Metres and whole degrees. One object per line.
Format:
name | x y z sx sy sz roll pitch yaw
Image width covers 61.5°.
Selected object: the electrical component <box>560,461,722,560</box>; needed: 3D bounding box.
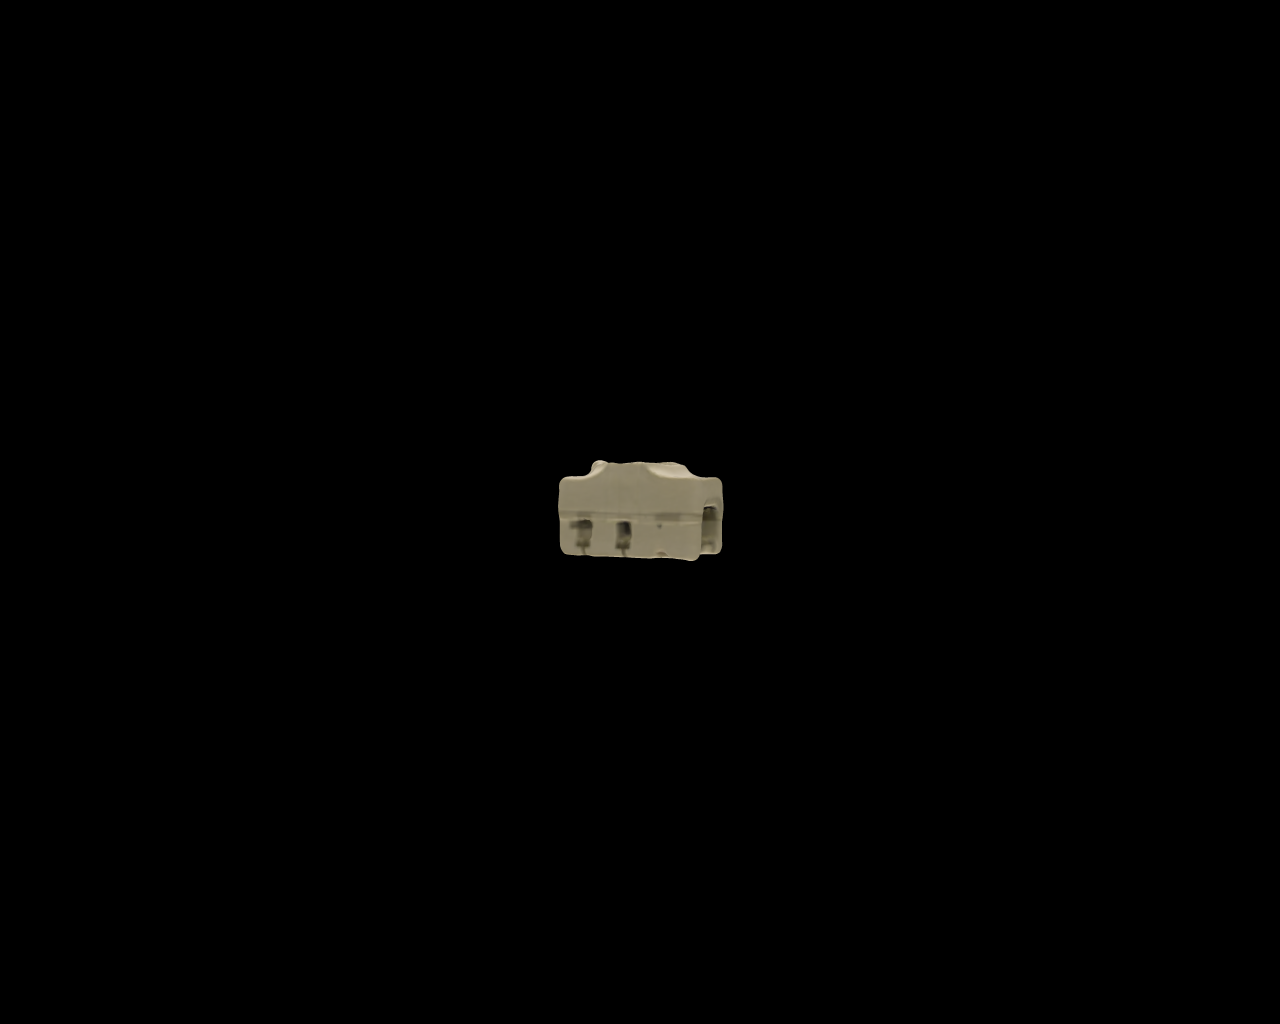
electrical component | 0.001 -0.003 0.650 0.089 0.055 0.050 2 4 23
